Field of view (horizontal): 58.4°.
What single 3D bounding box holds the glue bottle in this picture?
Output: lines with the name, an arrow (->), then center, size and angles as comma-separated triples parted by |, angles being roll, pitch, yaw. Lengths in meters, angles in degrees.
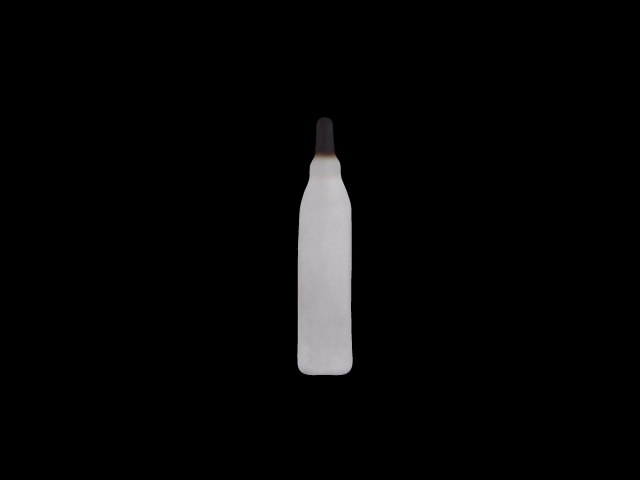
glue bottle -> 0.004, 0.001, 0.400 | 0.037, 0.173, 0.078 | 0, 0, 0
